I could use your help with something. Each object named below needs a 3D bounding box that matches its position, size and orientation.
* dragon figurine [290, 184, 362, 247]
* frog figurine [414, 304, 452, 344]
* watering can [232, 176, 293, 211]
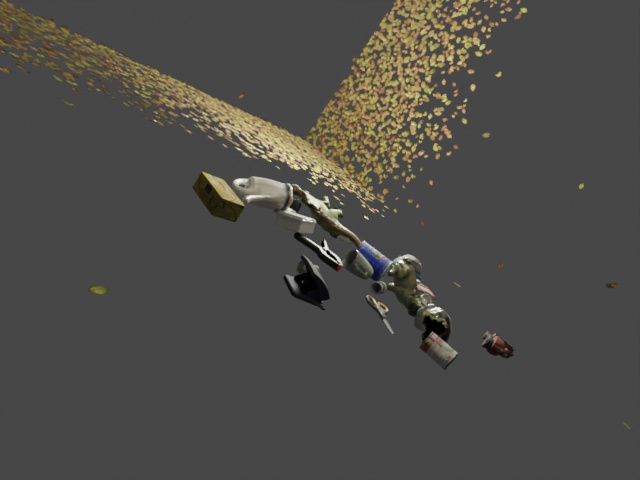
[{"bbox_3d":[0.006,-0.106,2.097,0.416,0.121,0.240,42,10,34],"label":"dragon figurine"},{"bbox_3d":[0.384,0.286,1.752,0.159,0.122,0.138,2,67,-81],"label":"frog figurine"},{"bbox_3d":[-0.201,-0.159,1.840,0.224,0.103,0.352,10,16,-17],"label":"watering can"}]
